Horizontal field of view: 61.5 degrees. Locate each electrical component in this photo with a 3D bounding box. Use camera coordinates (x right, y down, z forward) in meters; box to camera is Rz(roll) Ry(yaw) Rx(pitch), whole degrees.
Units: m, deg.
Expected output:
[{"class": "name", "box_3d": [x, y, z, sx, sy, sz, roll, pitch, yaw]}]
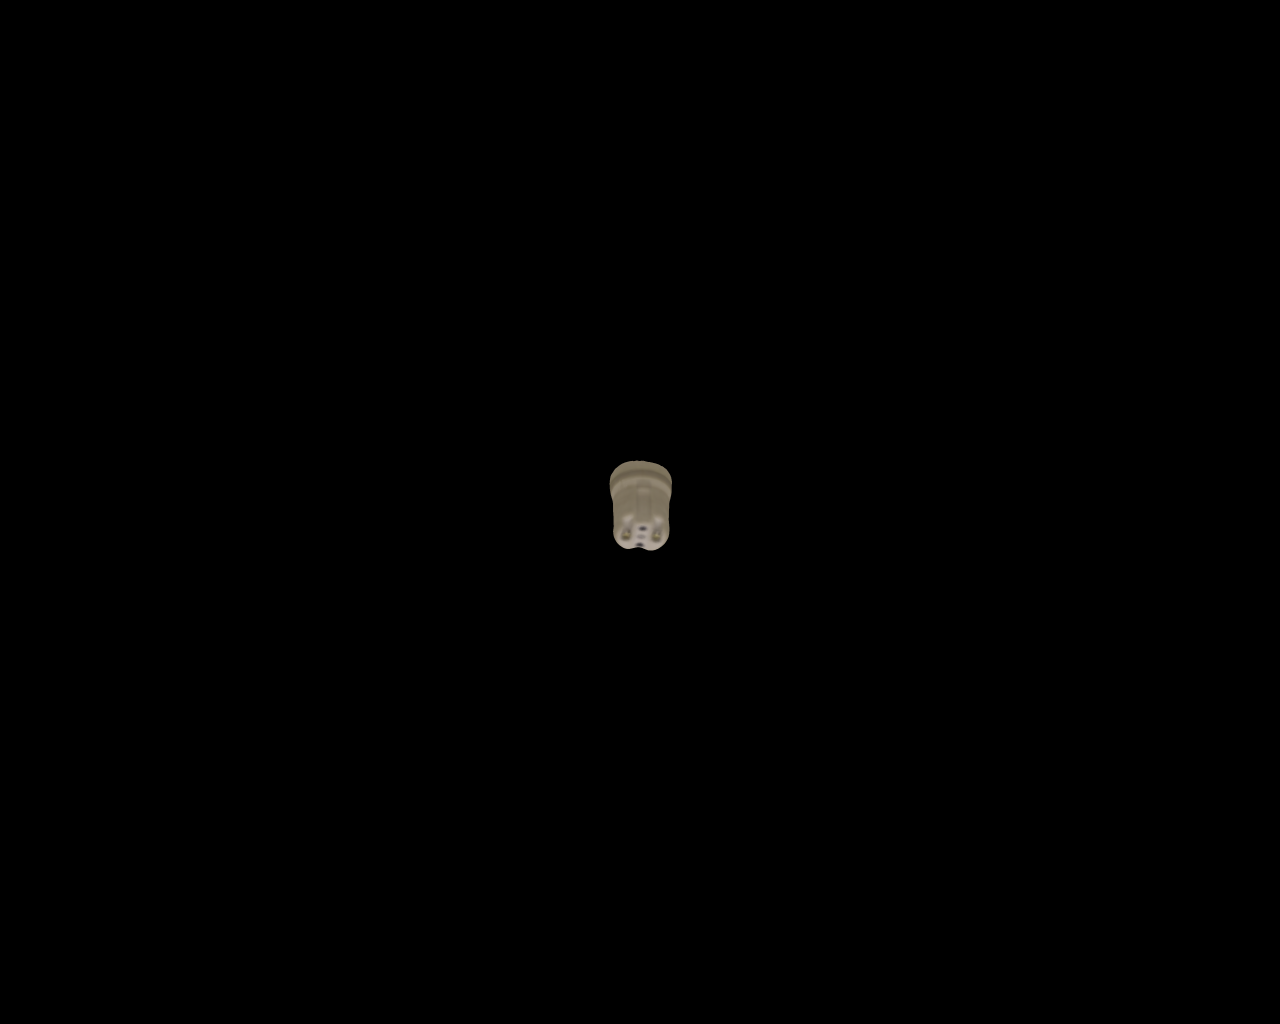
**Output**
[{"class": "electrical component", "box_3d": [0.001, -0.003, 0.650, 0.040, 0.046, 0.040, 0, -35, 0]}]
